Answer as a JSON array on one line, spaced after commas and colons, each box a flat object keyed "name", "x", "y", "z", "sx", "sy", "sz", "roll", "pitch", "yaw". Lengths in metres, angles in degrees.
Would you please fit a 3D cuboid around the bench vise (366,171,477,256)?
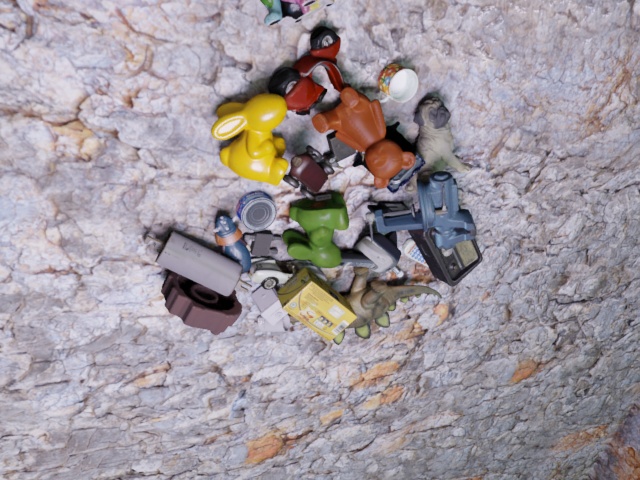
[{"name": "bench vise", "x": 0.229, "y": -0.050, "z": 1.234, "sx": 0.241, "sy": 0.129, "sz": 0.223, "roll": -8, "pitch": 138, "yaw": 9}]

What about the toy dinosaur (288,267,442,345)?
[{"name": "toy dinosaur", "x": 0.116, "y": 0.168, "z": 1.421, "sx": 0.472, "sy": 0.105, "sz": 0.198, "roll": -12, "pitch": 132, "yaw": -10}]

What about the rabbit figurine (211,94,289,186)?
[{"name": "rabbit figurine", "x": -0.124, "y": -0.212, "z": 1.039, "sx": 0.162, "sy": 0.122, "sz": 0.173, "roll": 17, "pitch": 133, "yaw": -11}]

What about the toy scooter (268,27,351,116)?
[{"name": "toy scooter", "x": -0.008, "y": -0.313, "z": 1.065, "sx": 0.184, "sy": 0.075, "sz": 0.135, "roll": -48, "pitch": 131, "yaw": 1}]

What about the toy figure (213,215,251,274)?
[{"name": "toy figure", "x": -0.196, "y": 0.007, "z": 1.177, "sx": 0.064, "sy": 0.058, "sz": 0.154, "roll": -50, "pitch": 136, "yaw": -39}]

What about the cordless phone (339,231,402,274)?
[{"name": "cordless phone", "x": 0.090, "y": 0.032, "z": 1.306, "sx": 0.184, "sy": 0.088, "sz": 0.146, "roll": -1, "pitch": 165, "yaw": -13}]

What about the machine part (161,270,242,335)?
[{"name": "machine part", "x": -0.255, "y": 0.126, "z": 1.154, "sx": 0.179, "sy": 0.180, "sz": 0.056, "roll": 21, "pitch": 112, "yaw": -36}]

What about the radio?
[{"name": "radio", "x": 0.331, "y": 0.006, "z": 1.416, "sx": 0.131, "sy": 0.073, "sz": 0.229, "roll": -42, "pitch": 122, "yaw": -12}]

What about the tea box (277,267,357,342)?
[{"name": "tea box", "x": -0.006, "y": 0.151, "z": 1.253, "sx": 0.098, "sy": 0.068, "sz": 0.169, "roll": -42, "pitch": 122, "yaw": 9}]

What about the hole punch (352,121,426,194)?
[{"name": "hole punch", "x": 0.162, "y": -0.180, "z": 1.214, "sx": 0.142, "sy": 0.116, "sz": 0.092, "roll": -45, "pitch": 149, "yaw": 13}]

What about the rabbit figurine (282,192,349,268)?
[{"name": "rabbit figurine", "x": -0.003, "y": -0.004, "z": 1.224, "sx": 0.159, "sy": 0.121, "sz": 0.170, "roll": -12, "pitch": 116, "yaw": -7}]

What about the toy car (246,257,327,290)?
[{"name": "toy car", "x": -0.077, "y": 0.078, "z": 1.274, "sx": 0.202, "sy": 0.074, "sz": 0.056, "roll": 4, "pitch": 119, "yaw": -29}]

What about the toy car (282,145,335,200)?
[{"name": "toy car", "x": -0.023, "y": -0.140, "z": 1.133, "sx": 0.089, "sy": 0.053, "sz": 0.202, "roll": -54, "pitch": 168, "yaw": 4}]

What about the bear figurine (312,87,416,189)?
[{"name": "bear figurine", "x": 0.095, "y": -0.202, "z": 1.103, "sx": 0.120, "sy": 0.196, "sz": 0.132, "roll": -33, "pitch": 174, "yaw": 31}]

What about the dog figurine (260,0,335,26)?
[{"name": "dog figurine", "x": -0.070, "y": -0.486, "z": 0.902, "sx": 0.109, "sy": 0.191, "sz": 0.219, "roll": -15, "pitch": 106, "yaw": 26}]

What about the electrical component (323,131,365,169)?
[{"name": "electrical component", "x": 0.055, "y": -0.203, "z": 1.184, "sx": 0.102, "sy": 0.045, "sz": 0.078, "roll": -22, "pitch": 128, "yaw": -14}]

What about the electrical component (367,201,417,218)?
[{"name": "electrical component", "x": 0.170, "y": -0.060, "z": 1.316, "sx": 0.119, "sy": 0.075, "sz": 0.047, "roll": -6, "pitch": 121, "yaw": -29}]

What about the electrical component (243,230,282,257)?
[{"name": "electrical component", "x": -0.135, "y": 0.009, "z": 1.234, "sx": 0.094, "sy": 0.021, "sz": 0.063, "roll": 4, "pitch": 118, "yaw": -30}]

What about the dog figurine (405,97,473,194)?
[{"name": "dog figurine", "x": 0.243, "y": -0.217, "z": 1.254, "sx": 0.172, "sy": 0.121, "sz": 0.190, "roll": -39, "pitch": 116, "yaw": -5}]

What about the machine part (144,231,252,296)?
[{"name": "machine part", "x": -0.253, "y": 0.050, "z": 1.131, "sx": 0.243, "sy": 0.079, "sz": 0.079, "roll": 29, "pitch": 104, "yaw": -17}]
